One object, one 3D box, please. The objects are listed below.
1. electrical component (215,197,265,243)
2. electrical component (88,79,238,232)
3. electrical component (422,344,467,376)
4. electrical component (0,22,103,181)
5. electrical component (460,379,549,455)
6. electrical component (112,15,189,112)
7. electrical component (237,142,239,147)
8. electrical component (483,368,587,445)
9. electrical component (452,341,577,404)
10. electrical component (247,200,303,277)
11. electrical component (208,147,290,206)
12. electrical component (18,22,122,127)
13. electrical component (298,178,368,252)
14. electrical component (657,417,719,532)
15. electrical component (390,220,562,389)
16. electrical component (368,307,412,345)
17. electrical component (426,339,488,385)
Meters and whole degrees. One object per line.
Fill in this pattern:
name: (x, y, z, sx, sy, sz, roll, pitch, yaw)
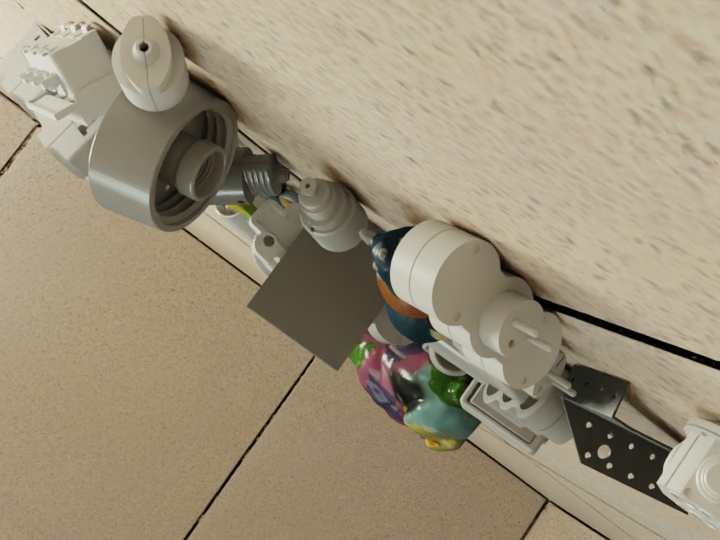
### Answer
electrical component: (-0.121, -0.063, 1.095, 0.079, 0.043, 0.077, 31, 173, 35)
electrical component: (-0.127, -0.077, 0.738, 0.060, 0.108, 0.108, 27, 172, 18)
electrical component: (0.086, 0.070, 0.979, 0.066, 0.048, 0.055, 36, -178, -1)
electrical component: (-0.253, -0.136, 0.992, 0.186, 0.060, 0.105, 47, -177, 38)
electrical component: (0.145, 0.121, 0.962, 0.096, 0.061, 0.061, 34, 174, 13)
electrical component: (-0.128, -0.125, 0.652, 0.043, 0.043, 0.081, 36, 174, -4)
electrical component: (-0.131, -0.099, 0.867, 0.055, 0.045, 0.045, 32, 173, 32)
electrical component: (0.156, 0.111, 0.866, 0.074, 0.052, 0.138, 36, 174, -9)
electrical component: (0.116, 0.063, 0.740, 0.076, 0.047, 0.083, 34, 173, 31)
electrical component: (-0.057, -0.019, 0.877, 0.078, 0.058, 0.057, 44, 168, -4)
electrical component: (-0.093, -0.071, 0.811, 0.081, 0.043, 0.043, -1, 166, 10)
electrical component: (-0.224, -0.155, 0.843, 0.121, 0.079, 0.063, 25, 146, 61)
electrical component: (-0.022, -0.041, 0.731, 0.040, 0.040, 0.078, 33, 173, 26)
electrical component: (0.221, 0.127, 0.639, 0.080, 0.051, 0.080, 35, 174, 4)
electrical component: (0.082, 0.028, 0.630, 0.074, 0.052, 0.138, 29, 171, 46)
electrical component: (0.004, 0.020, 1.002, 0.138, 0.052, 0.074, 36, 170, -10)
electrical component: (0.078, 0.051, 0.876, 0.077, 0.044, 0.079, 37, 174, -10)
